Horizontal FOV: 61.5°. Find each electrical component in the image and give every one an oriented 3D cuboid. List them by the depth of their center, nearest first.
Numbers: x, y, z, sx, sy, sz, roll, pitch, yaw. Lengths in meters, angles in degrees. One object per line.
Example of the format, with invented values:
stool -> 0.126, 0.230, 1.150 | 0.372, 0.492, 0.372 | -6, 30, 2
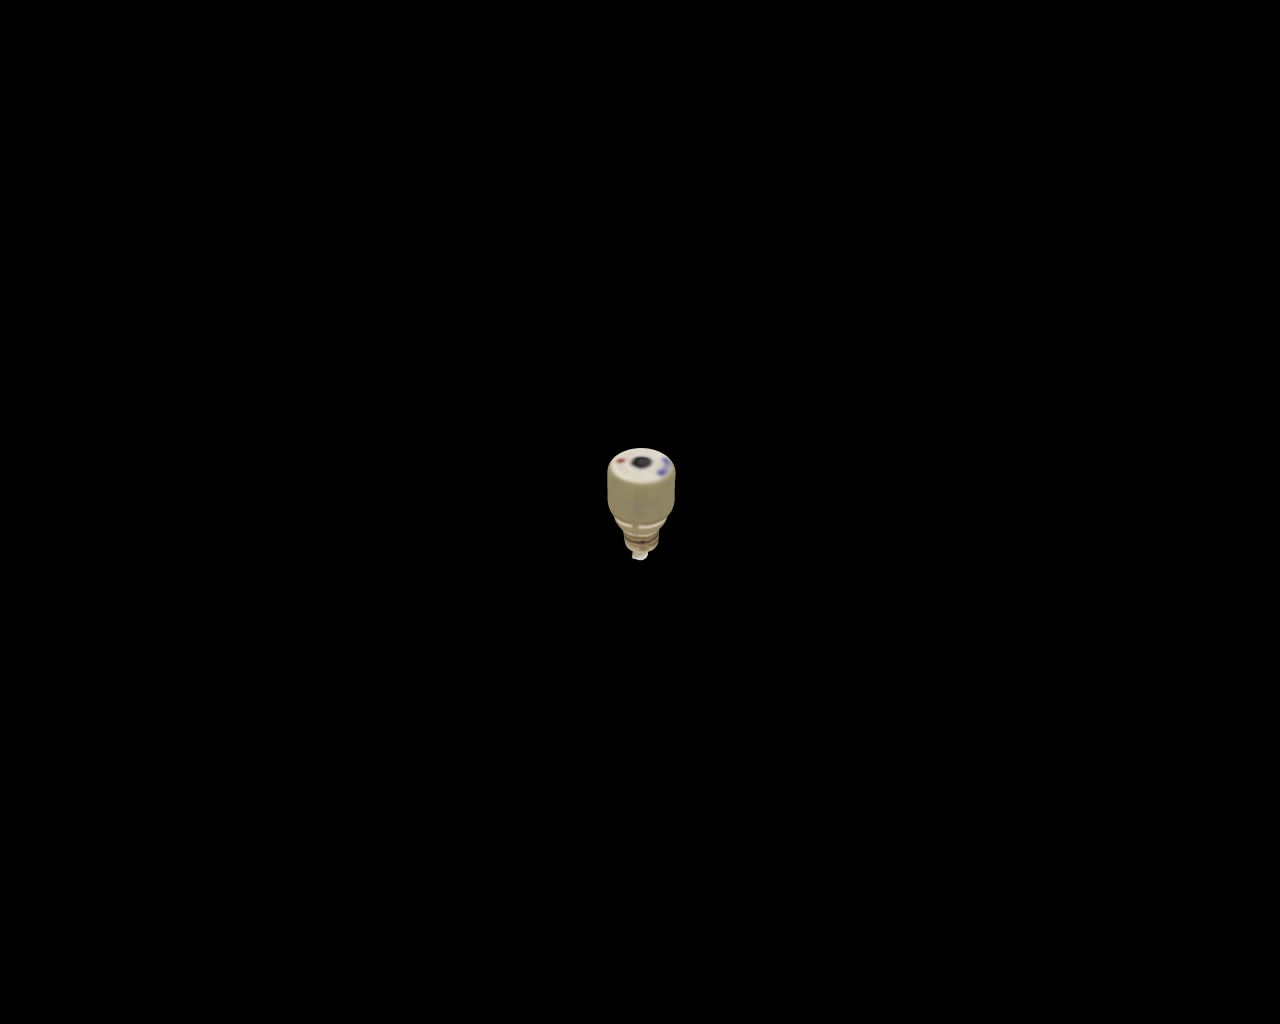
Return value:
electrical component -> 0.001, -0.003, 0.650 | 0.040, 0.078, 0.040 | 0, 37, 0
